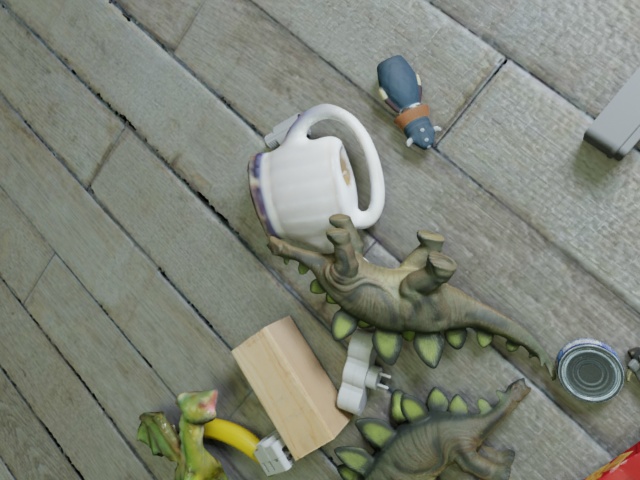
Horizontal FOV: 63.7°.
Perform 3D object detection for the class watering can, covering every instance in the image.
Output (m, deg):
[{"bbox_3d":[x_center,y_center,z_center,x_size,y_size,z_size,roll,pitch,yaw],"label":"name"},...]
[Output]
[{"bbox_3d":[0.003,-0.043,0.849,0.223,0.346,0.105,-9,6,20],"label":"watering can"}]

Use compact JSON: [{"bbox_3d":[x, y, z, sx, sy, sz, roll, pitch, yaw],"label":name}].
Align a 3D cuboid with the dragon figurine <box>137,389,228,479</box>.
[{"bbox_3d":[-0.270,0.433,0.979,0.123,0.403,0.246,-9,49,-51],"label":"dragon figurine"}]
